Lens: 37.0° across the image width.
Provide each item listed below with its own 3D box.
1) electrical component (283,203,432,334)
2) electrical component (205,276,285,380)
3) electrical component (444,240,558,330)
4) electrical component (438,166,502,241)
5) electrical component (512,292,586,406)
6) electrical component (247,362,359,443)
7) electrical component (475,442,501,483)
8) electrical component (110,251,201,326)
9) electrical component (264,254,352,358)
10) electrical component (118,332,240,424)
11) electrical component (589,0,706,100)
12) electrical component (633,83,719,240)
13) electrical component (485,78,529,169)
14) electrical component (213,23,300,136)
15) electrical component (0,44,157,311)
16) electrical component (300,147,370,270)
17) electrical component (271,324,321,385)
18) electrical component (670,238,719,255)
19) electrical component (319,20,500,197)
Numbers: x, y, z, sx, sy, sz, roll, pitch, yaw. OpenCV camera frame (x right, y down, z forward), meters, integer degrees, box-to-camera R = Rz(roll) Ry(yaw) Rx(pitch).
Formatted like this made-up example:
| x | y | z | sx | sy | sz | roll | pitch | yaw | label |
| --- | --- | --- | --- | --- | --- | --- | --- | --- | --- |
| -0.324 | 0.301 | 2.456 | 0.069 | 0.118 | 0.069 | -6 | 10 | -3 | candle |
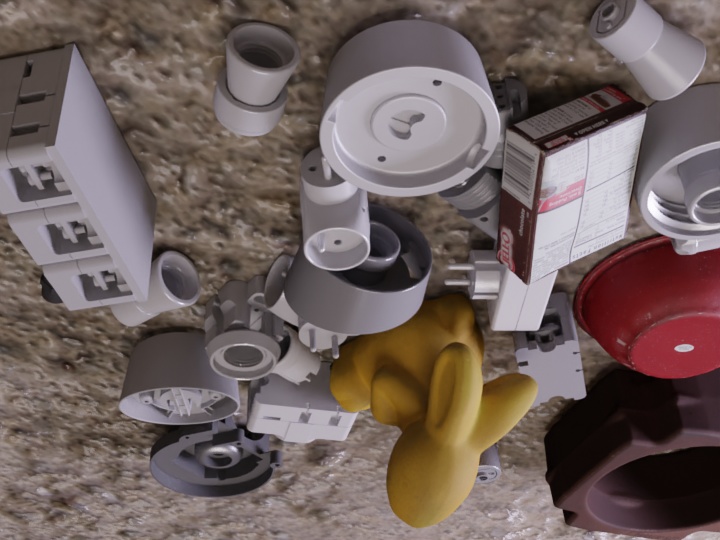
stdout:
| x | y | z | sx | sy | sz | roll | pitch | yaw | label |
| --- | --- | --- | --- | --- | --- | --- | --- | --- | --- |
| 0.000 | 0.000 | 0.762 | 0.099 | 0.099 | 0.064 | 7 | 135 | -13 | electrical component |
| -0.091 | 0.050 | 0.849 | 0.058 | 0.057 | 0.078 | 23 | 135 | -29 | electrical component |
| 0.102 | 0.003 | 0.810 | 0.076 | 0.047 | 0.083 | 0 | 142 | -4 | electrical component |
| 0.090 | -0.050 | 0.744 | 0.043 | 0.043 | 0.081 | -32 | 133 | 32 | electrical component |
| 0.153 | 0.062 | 0.881 | 0.050 | 0.055 | 0.089 | -10 | 141 | 9 | electrical component |
| -0.051 | 0.114 | 0.938 | 0.089 | 0.050 | 0.055 | 8 | 140 | -12 | electrical component |
| 0.111 | 0.164 | 0.999 | 0.044 | 0.065 | 0.044 | -2 | 142 | -1 | electrical component |
| -0.159 | 0.017 | 0.818 | 0.065 | 0.044 | 0.044 | -25 | 137 | 33 | electrical component |
| -0.029 | 0.033 | 0.813 | 0.077 | 0.079 | 0.043 | 18 | 133 | -25 | electrical component |
| -0.150 | 0.098 | 0.900 | 0.099 | 0.064 | 0.099 | -2 | 142 | -1 | electrical component |
| 0.169 | -0.137 | 0.643 | 0.065 | 0.044 | 0.044 | 31 | 131 | -29 | electrical component |
| 0.234 | -0.065 | 0.722 | 0.108 | 0.060 | 0.108 | -2 | 142 | -1 | electrical component |
| 0.091 | -0.095 | 0.693 | 0.040 | 0.040 | 0.046 | -6 | 135 | 5 | electrical component |
| -0.064 | -0.115 | 0.652 | 0.045 | 0.045 | 0.055 | 8 | 141 | -14 | electrical component |
| -0.187 | -0.054 | 0.686 | 0.062 | 0.089 | 0.150 | -9 | 141 | 7 | electrical component |
| -0.018 | -0.054 | 0.706 | 0.043 | 0.077 | 0.079 | -6 | 141 | 3 | electrical component |
| -0.059 | 0.071 | 0.893 | 0.040 | 0.040 | 0.046 | -22 | 143 | 23 | electrical component |
| 0.259 | -0.033 | 0.785 | 0.061 | 0.035 | 0.035 | -12 | 141 | 8 | electrical component |
| 0.029 | -0.103 | 0.660 | 0.108 | 0.060 | 0.108 | -2 | 142 | -1 | electrical component |
